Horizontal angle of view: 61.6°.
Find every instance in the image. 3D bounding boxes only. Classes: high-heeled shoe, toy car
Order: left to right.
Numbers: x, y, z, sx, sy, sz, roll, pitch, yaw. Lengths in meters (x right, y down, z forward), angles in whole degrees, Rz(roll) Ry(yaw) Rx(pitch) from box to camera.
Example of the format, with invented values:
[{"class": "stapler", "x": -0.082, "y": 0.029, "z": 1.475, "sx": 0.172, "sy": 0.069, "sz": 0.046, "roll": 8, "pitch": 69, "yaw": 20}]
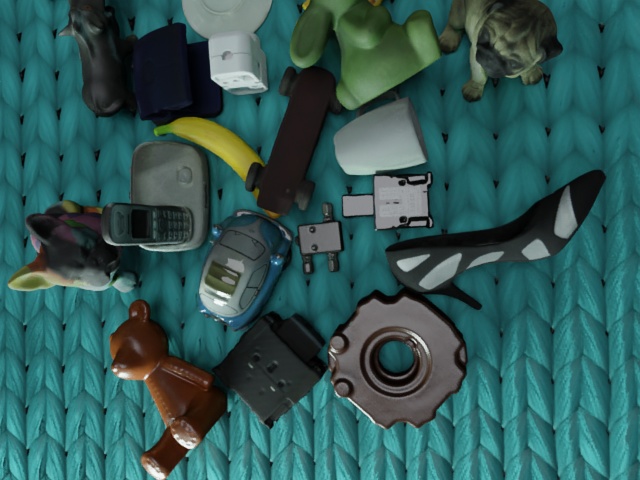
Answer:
[{"class": "toy car", "x": -0.111, "y": 0.040, "z": 0.699, "sx": 0.109, "sy": 0.103, "sz": 0.161, "roll": 26, "pitch": 93, "yaw": 10}, {"class": "toy car", "x": -0.030, "y": -0.129, "z": 0.697, "sx": 0.089, "sy": 0.053, "sz": 0.202, "roll": 18, "pitch": 83, "yaw": -3}, {"class": "high-heeled shoe", "x": 0.198, "y": -0.019, "z": 0.640, "sx": 0.145, "sy": 0.086, "sz": 0.248, "roll": 36, "pitch": 111, "yaw": -5}]

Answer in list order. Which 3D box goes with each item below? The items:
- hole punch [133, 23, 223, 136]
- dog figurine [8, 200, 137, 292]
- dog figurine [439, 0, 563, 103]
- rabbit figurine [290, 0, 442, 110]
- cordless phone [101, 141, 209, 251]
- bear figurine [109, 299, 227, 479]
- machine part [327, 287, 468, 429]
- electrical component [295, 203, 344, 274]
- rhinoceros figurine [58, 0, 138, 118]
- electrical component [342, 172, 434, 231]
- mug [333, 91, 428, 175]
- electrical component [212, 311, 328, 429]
[{"class": "hole punch", "x": -0.202, "y": -0.219, "z": 0.721, "sx": 0.116, "sy": 0.092, "sz": 0.142, "roll": -5, "pitch": 93, "yaw": 14}, {"class": "dog figurine", "x": -0.324, "y": 0.007, "z": 0.679, "sx": 0.192, "sy": 0.219, "sz": 0.108, "roll": 19, "pitch": 91, "yaw": 9}, {"class": "dog figurine", "x": 0.201, "y": -0.253, "z": 0.594, "sx": 0.121, "sy": 0.190, "sz": 0.172, "roll": -25, "pitch": 85, "yaw": 9}, {"class": "rabbit figurine", "x": 0.039, "y": -0.255, "z": 0.643, "sx": 0.159, "sy": 0.121, "sz": 0.170, "roll": -28, "pitch": 102, "yaw": 11}, {"class": "cordless phone", "x": -0.217, "y": -0.057, "z": 0.675, "sx": 0.089, "sy": 0.184, "sz": 0.146, "roll": 0, "pitch": 91, "yaw": 15}, {"class": "bear figurine", "x": -0.219, "y": 0.186, "z": 0.708, "sx": 0.196, "sy": 0.132, "sz": 0.120, "roll": 45, "pitch": 115, "yaw": 1}, {"class": "machine part", "x": 0.098, "y": 0.150, "z": 0.685, "sx": 0.179, "sy": 0.056, "sz": 0.179, "roll": 0, "pitch": 91, "yaw": 9}, {"class": "electrical component", "x": -0.001, "y": -0.002, "z": 0.718, "sx": 0.063, "sy": 0.021, "sz": 0.094, "roll": -5, "pitch": 91, "yaw": 12}, {"class": "rhinoceros figurine", "x": -0.303, "y": -0.261, "z": 0.726, "sx": 0.073, "sy": 0.112, "sz": 0.190, "roll": -5, "pitch": 97, "yaw": 13}, {"class": "electrical component", "x": 0.085, "y": -0.049, "z": 0.689, "sx": 0.119, "sy": 0.048, "sz": 0.074, "roll": 2, "pitch": 90, "yaw": 9}, {"class": "mug", "x": 0.071, "y": -0.134, "z": 0.678, "sx": 0.107, "sy": 0.080, "sz": 0.109, "roll": -17, "pitch": 71, "yaw": 16}, {"class": "electrical component", "x": -0.058, "y": 0.162, "z": 0.713, "sx": 0.115, "sy": 0.058, "sz": 0.134, "roll": 42, "pitch": 98, "yaw": 5}]
